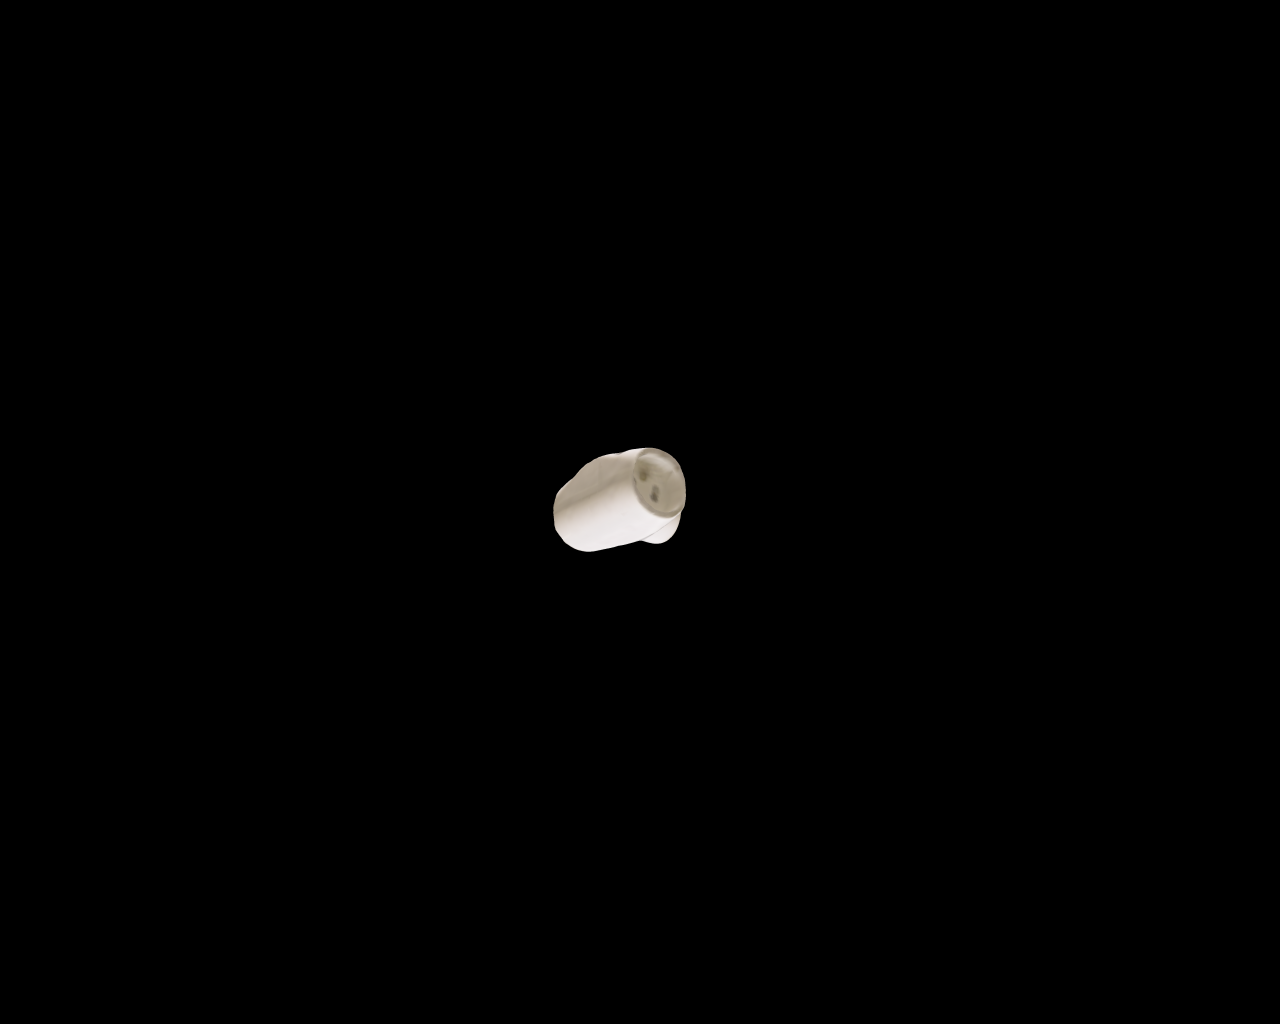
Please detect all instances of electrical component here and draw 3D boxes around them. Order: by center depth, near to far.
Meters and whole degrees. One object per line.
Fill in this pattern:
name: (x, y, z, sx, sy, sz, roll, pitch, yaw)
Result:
electrical component: (0.001, -0.003, 0.650, 0.079, 0.044, 0.077, 17, -27, -37)
